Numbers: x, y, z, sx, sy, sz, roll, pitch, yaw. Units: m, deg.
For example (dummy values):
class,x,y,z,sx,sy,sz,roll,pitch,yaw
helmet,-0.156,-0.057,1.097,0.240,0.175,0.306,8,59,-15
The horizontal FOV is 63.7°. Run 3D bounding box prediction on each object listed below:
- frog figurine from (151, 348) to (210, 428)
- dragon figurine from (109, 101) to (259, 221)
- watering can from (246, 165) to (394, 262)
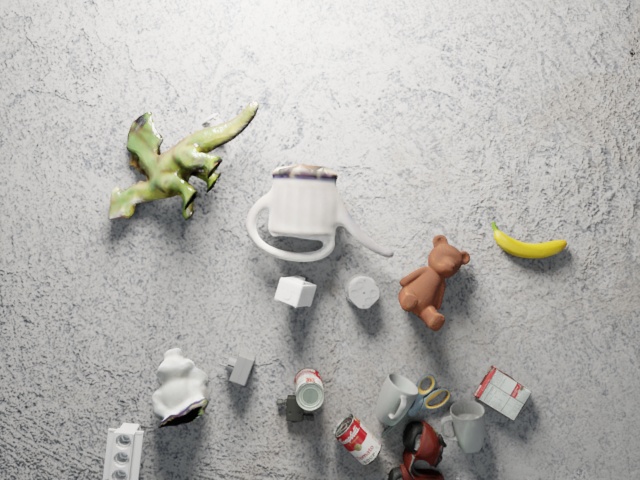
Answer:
class,x,y,z,sx,sy,sz,roll,pitch,yaw
frog figurine,-0.331,0.341,1.200,0.137,0.121,0.162,-34,58,6
dragon figurine,-0.337,-0.199,1.170,0.243,0.122,0.409,36,93,5
watering can,0.004,-0.060,1.198,0.348,0.104,0.224,3,90,-4
